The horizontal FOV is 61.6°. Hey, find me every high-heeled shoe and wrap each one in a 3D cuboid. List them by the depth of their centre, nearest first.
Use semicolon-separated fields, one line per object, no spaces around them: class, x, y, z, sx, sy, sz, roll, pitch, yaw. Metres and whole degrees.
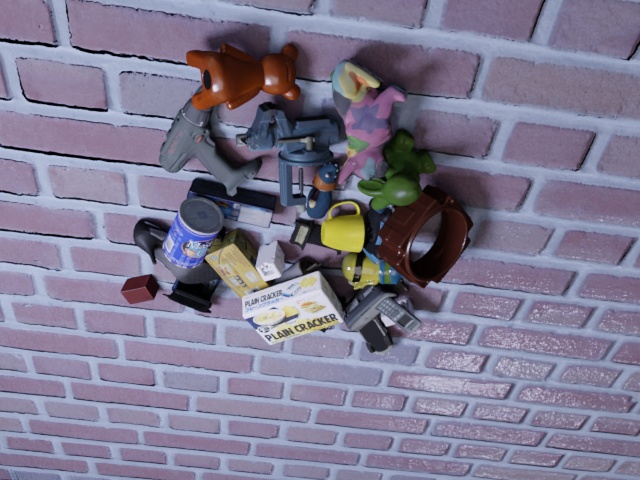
high-heeled shoe;-0.358;0.027;1.373;0.086;0.145;0.248;-45;141;22

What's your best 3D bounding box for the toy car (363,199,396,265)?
toy car;0.163;-0.027;1.277;0.103;0.109;0.161;-2;120;-27

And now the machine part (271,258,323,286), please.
machine part;-0.086;0.122;1.413;0.243;0.079;0.079;-37;118;27

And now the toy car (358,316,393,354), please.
toy car;0.141;0.248;1.513;0.073;0.056;0.201;-26;120;14

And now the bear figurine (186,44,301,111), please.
bear figurine;-0.143;-0.321;1.049;0.196;0.132;0.120;-19;111;-35

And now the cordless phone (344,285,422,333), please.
cordless phone;0.166;0.207;1.416;0.184;0.089;0.146;39;104;-20

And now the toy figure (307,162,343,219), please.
toy figure;0.006;-0.117;1.228;0.058;0.064;0.154;18;129;1

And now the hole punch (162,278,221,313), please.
hole punch;-0.337;0.132;1.439;0.142;0.092;0.116;22;153;-18

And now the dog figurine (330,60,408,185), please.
dog figurine;0.074;-0.222;1.073;0.191;0.108;0.219;28;108;-5

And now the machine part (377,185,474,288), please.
machine part;0.242;-0.005;1.219;0.201;0.087;0.201;-52;133;-2

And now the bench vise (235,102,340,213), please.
bench vise;-0.065;-0.166;1.135;0.224;0.129;0.240;-14;120;-23

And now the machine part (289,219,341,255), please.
machine part;-0.003;-0.004;1.335;0.139;0.039;0.084;14;119;-6

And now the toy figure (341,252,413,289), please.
toy figure;0.145;0.069;1.358;0.180;0.082;0.089;-2;109;14

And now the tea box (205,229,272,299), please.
tea box;-0.206;0.064;1.377;0.098;0.068;0.169;-21;123;18

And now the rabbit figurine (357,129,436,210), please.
rabbit figurine;0.159;-0.133;1.138;0.159;0.170;0.121;-28;121;22

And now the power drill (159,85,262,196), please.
power drill;-0.227;-0.201;1.164;0.207;0.086;0.232;34;121;-27

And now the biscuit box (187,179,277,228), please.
biscuit box;-0.208;-0.087;1.262;0.203;0.063;0.059;13;128;-7

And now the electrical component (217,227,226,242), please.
electrical component;-0.294;-0.035;1.316;0.119;0.048;0.074;1;128;3

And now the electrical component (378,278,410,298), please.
electrical component;0.192;0.118;1.429;0.063;0.021;0.094;-34;119;25

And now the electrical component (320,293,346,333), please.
electrical component;-0.012;0.180;1.467;0.134;0.058;0.115;29;122;-19
